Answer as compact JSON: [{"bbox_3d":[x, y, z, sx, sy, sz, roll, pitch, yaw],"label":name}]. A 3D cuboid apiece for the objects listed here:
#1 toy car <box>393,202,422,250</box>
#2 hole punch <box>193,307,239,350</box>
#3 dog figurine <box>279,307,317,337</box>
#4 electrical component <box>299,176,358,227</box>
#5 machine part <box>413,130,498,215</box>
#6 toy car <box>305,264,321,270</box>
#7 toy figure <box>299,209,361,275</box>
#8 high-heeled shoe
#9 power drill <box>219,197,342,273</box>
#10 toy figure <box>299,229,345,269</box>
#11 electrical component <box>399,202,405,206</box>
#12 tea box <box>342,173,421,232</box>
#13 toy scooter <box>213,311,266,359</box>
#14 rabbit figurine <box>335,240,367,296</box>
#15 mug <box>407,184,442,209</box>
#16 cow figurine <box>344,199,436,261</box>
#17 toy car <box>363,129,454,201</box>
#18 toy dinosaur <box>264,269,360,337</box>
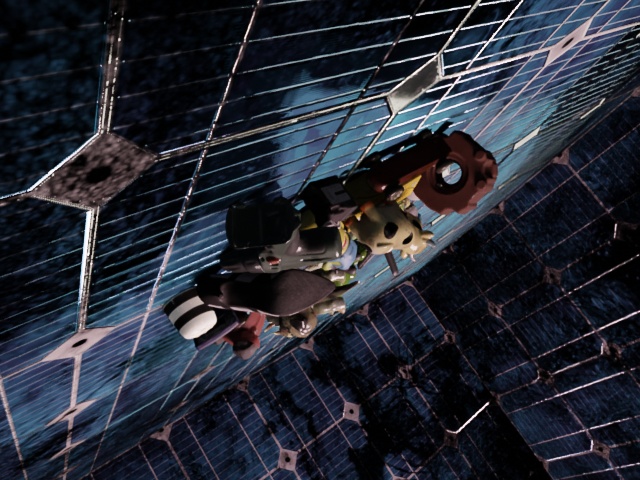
[{"bbox_3d":[0.209,-0.055,1.413,0.162,0.109,0.102,-36,152,-34],"label":"toy car"},{"bbox_3d":[-0.240,0.180,1.183,0.142,0.092,0.115,-36,171,-9],"label":"hole punch"},{"bbox_3d":[-0.068,0.098,1.077,0.121,0.190,0.172,-35,165,-1],"label":"dog figurine"},{"bbox_3d":[0.028,-0.071,0.964,0.119,0.075,0.047,-16,158,-43],"label":"electrical component"},{"bbox_3d":[0.271,-0.138,1.111,0.179,0.179,0.056,-42,162,29],"label":"machine part"},{"bbox_3d":[-0.018,0.043,1.296,0.073,0.056,0.201,-37,166,8],"label":"toy car"},{"bbox_3d":[0.018,0.006,1.071,0.089,0.082,0.180,-15,144,17],"label":"toy figure"},{"bbox_3d":[-0.106,0.093,1.017,0.249,0.086,0.145,0,-179,-17],"label":"high-heeled shoe"},{"bbox_3d":[-0.086,0.007,0.878,0.232,0.086,0.207,-7,157,9],"label":"power drill"},{"bbox_3d":[-0.001,-0.002,1.155,0.154,0.064,0.057,-46,149,15],"label":"toy figure"},{"bbox_3d":[0.151,-0.091,1.185,0.078,0.045,0.102,-36,-162,36],"label":"electrical component"},{"bbox_3d":[0.112,-0.096,1.091,0.170,0.068,0.098,-32,167,-16],"label":"tea box"},{"bbox_3d":[-0.190,0.196,1.262,0.135,0.184,0.075,-51,136,-25],"label":"toy scooter"},{"bbox_3d":[0.059,0.049,1.459,0.170,0.121,0.159,-47,170,-39],"label":"rabbit figurine"},{"bbox_3d":[0.234,-0.121,1.238,0.081,0.109,0.107,-39,-177,-8],"label":"mug"},{"bbox_3d":[0.144,-0.016,1.026,0.085,0.127,0.195,-39,166,31],"label":"cow figurine"},{"bbox_3d":[0.170,-0.143,1.024,0.202,0.089,0.053,-29,166,-28],"label":"toy car"},{"bbox_3d":[-0.049,0.136,1.283,0.192,0.131,0.404,-11,164,-16],"label":"toy dinosaur"}]
